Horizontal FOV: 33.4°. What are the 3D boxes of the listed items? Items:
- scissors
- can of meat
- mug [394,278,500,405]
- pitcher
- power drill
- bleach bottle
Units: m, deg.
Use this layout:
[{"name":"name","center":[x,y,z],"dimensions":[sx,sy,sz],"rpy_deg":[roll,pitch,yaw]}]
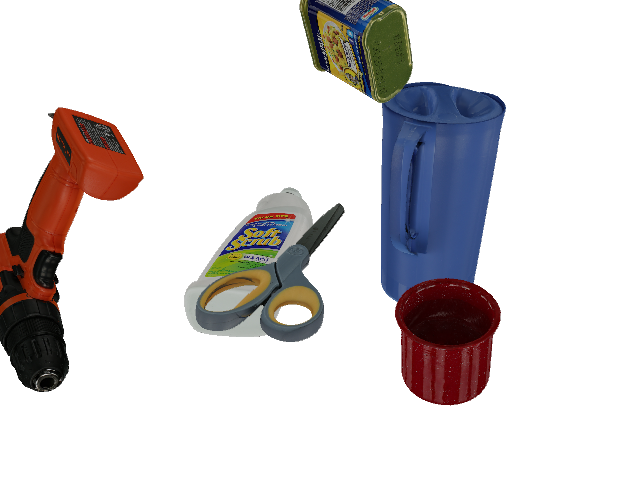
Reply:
[{"name":"scissors","center":[-0.007,0.022,0.784],"dimensions":[0.096,0.016,0.201],"rpy_deg":[22,35,31]},{"name":"can of meat","center":[0.035,-0.185,0.977],"dimensions":[0.057,0.102,0.084],"rpy_deg":[-40,54,-19]},{"name":"mug","center":[0.114,0.087,0.977],"dimensions":[0.093,0.081,0.117],"rpy_deg":[-3,39,1]},{"name":"pitcher","center":[0.123,-0.044,1.193],"dimensions":[0.149,0.243,0.145],"rpy_deg":[-6,28,-16]},{"name":"power drill","center":[-0.211,0.003,0.852],"dimensions":[0.057,0.188,0.185],"rpy_deg":[17,25,-38]},{"name":"bleach bottle","center":[-0.073,0.012,1.252],"dimensions":[0.103,0.068,0.250],"rpy_deg":[3,34,13]}]
